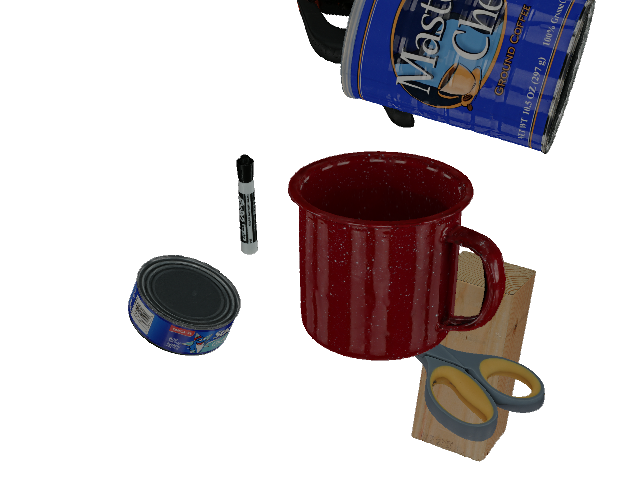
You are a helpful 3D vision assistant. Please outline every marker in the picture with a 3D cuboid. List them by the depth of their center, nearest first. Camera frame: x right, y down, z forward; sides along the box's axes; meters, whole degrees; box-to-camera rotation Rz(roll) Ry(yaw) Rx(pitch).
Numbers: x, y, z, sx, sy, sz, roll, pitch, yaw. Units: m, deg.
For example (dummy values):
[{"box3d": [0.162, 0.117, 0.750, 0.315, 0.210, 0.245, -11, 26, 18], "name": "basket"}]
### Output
[{"box3d": [-0.080, -0.039, 1.159, 0.020, 0.121, 0.020, 0, 35, 0], "name": "marker"}]

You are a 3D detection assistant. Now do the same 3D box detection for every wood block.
[{"box3d": [0.173, 0.130, 1.208, 0.090, 0.206, 0.090, 16, 23, 24], "name": "wood block"}]

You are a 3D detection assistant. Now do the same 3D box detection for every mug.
[{"box3d": [0.040, 0.011, 0.546, 0.117, 0.081, 0.093, 16, 30, 29], "name": "mug"}]

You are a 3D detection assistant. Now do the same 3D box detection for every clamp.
[{"box3d": [0.056, -0.181, 0.927, 0.120, 0.172, 0.039, -39, -24, -20], "name": "clamp"}]

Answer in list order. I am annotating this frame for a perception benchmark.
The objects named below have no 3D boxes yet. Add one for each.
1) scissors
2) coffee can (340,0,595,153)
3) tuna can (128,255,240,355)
[{"box3d": [0.098, 0.081, 0.810, 0.096, 0.016, 0.202, -5, 31, -14], "name": "scissors"}, {"box3d": [0.096, -0.125, 0.702, 0.140, 0.103, 0.102, 18, 4, 14], "name": "coffee can"}, {"box3d": [-0.110, 0.052, 0.854, 0.086, 0.034, 0.086, 18, 33, -12], "name": "tuna can"}]
